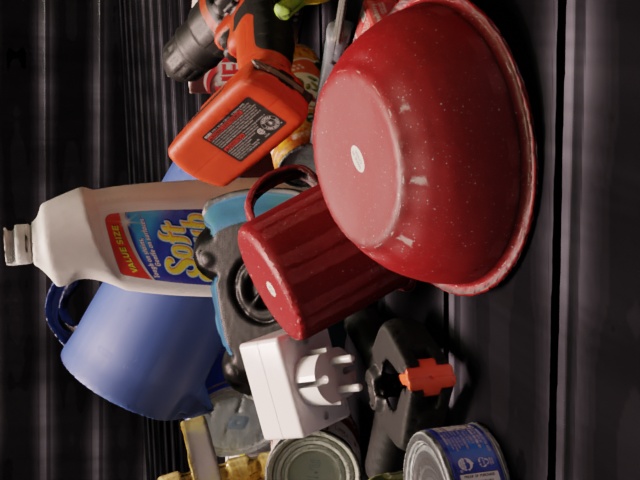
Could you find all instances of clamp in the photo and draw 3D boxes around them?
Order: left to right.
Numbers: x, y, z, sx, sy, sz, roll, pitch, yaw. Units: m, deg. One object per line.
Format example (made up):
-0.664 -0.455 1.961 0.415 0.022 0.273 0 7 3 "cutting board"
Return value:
0.045 0.082 0.663 0.172 0.039 0.120 117 139 -67 "clamp"

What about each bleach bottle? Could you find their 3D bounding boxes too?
-0.117 0.004 0.840 0.068 0.250 0.102 -128 37 -66 "bleach bottle"

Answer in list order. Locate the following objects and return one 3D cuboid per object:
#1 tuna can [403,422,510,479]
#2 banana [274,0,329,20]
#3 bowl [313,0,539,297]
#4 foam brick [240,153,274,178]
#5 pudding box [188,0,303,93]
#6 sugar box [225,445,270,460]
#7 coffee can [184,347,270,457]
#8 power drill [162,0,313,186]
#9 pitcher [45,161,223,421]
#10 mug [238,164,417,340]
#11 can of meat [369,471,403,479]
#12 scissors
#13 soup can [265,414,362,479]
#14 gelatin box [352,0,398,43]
0.074 0.143 0.577 0.086 0.033 0.086 176 90 -76 "tuna can"
0.009 -0.237 0.677 0.069 0.037 0.198 -18 -64 -67 "banana"
0.041 -0.045 0.547 0.162 0.055 0.162 37 132 54 "bowl"
-0.050 -0.082 0.877 0.078 0.051 0.053 36 -146 -51 "foam brick"
-0.065 -0.177 0.910 0.114 0.090 0.039 101 160 -44 "pudding box"
-0.066 0.251 1.123 0.176 0.048 0.093 -132 39 -72 "sugar box"
-0.095 0.133 1.085 0.140 0.102 0.103 -110 21 -46 "coffee can"
-0.065 -0.132 0.785 0.185 0.057 0.187 -38 37 37 "power drill"
-0.135 0.028 0.974 0.243 0.149 0.145 -62 33 6 "pitcher"
-0.004 0.001 0.669 0.117 0.081 0.093 55 164 24 "mug"
0.047 0.203 0.655 0.084 0.057 0.102 108 153 -51 "can of meat"
0.014 -0.139 0.686 0.202 0.016 0.096 102 180 -57 "scissors"
-0.004 0.156 0.765 0.102 0.068 0.068 -80 -13 -86 "soup can"
0.039 -0.091 0.653 0.089 0.030 0.073 105 156 -52 "gelatin box"
